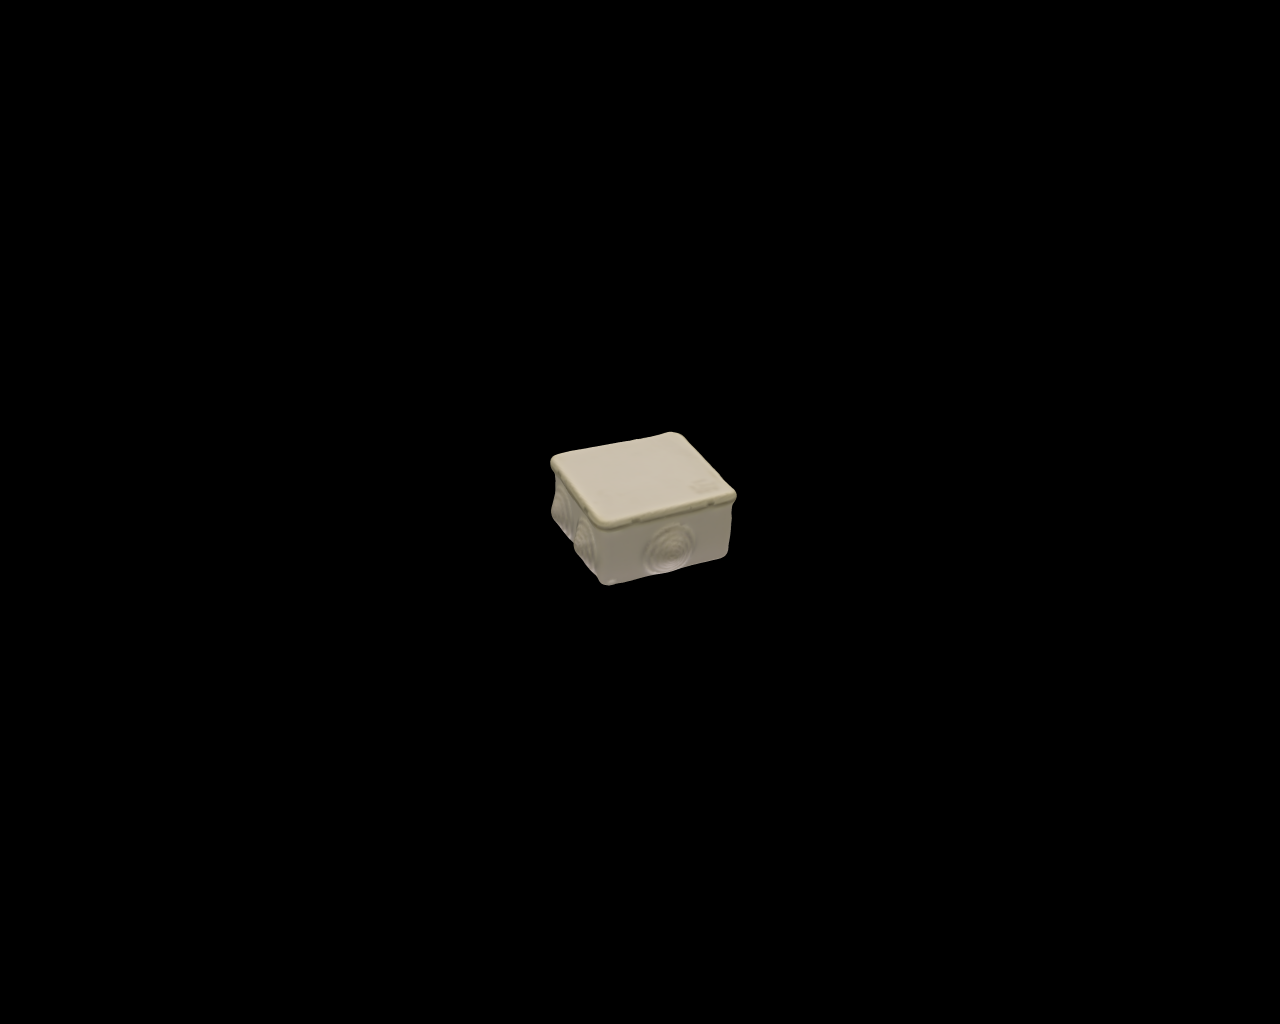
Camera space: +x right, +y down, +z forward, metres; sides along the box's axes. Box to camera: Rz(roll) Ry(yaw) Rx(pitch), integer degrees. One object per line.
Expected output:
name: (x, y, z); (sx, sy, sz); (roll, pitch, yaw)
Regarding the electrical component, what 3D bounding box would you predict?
electrical component: (0.001, -0.003, 0.650); (0.100, 0.048, 0.100); (-12, 33, -19)
